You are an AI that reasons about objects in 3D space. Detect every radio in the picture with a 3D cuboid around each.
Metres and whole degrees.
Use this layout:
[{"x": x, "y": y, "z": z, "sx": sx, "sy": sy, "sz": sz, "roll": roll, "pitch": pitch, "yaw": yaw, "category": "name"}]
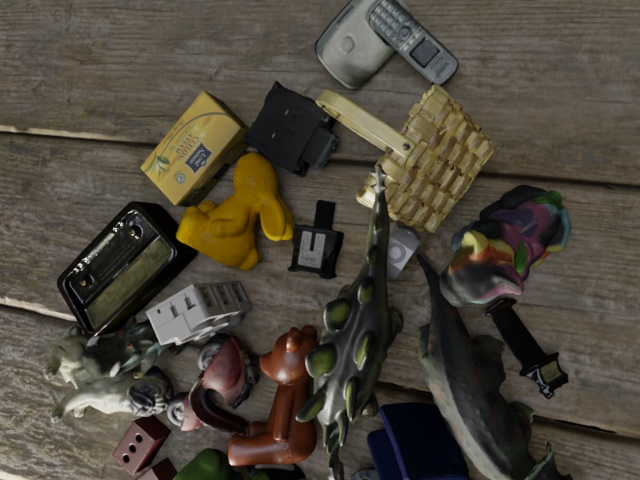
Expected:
[{"x": -0.333, "y": 0.047, "z": 0.919, "sx": 0.229, "sy": 0.073, "sz": 0.131, "roll": -42, "pitch": 78, "yaw": 12, "category": "radio"}]

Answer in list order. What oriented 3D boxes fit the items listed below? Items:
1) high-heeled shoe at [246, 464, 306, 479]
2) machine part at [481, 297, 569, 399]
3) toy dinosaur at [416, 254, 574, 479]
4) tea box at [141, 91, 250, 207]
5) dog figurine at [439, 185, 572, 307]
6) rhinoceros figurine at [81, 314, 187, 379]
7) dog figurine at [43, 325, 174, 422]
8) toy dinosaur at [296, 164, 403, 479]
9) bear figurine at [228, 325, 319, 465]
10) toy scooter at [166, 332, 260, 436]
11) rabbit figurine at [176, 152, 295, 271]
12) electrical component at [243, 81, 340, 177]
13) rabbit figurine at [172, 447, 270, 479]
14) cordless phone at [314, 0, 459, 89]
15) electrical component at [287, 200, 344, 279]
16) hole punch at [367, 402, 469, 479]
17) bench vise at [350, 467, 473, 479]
[{"x": -0.049, "y": 0.417, "z": 0.785, "sx": 0.249, "sy": 0.145, "sz": 0.086, "roll": 41, "pitch": 99, "yaw": 12, "category": "high-heeled shoe"}, {"x": 0.281, "y": 0.143, "z": 0.733, "sx": 0.139, "sy": 0.084, "sz": 0.039, "roll": 58, "pitch": 133, "yaw": 20, "category": "machine part"}, {"x": 0.202, "y": 0.205, "z": 0.690, "sx": 0.131, "sy": 0.192, "sz": 0.405, "roll": -34, "pitch": 81, "yaw": 12, "category": "toy dinosaur"}, {"x": -0.200, "y": -0.146, "z": 0.887, "sx": 0.098, "sy": 0.068, "sz": 0.169, "roll": 44, "pitch": 100, "yaw": 14, "category": "tea box"}, {"x": 0.235, "y": 0.007, "z": 0.671, "sx": 0.191, "sy": 0.219, "sz": 0.108, "roll": -40, "pitch": 82, "yaw": 13, "category": "dog figurine"}, {"x": -0.281, "y": 0.163, "z": 0.846, "sx": 0.073, "sy": 0.190, "sz": 0.112, "roll": 52, "pitch": 129, "yaw": 11, "category": "rhinoceros figurine"}, {"x": -0.348, "y": 0.220, "z": 0.919, "sx": 0.191, "sy": 0.121, "sz": 0.172, "roll": -11, "pitch": 89, "yaw": 2, "category": "dog figurine"}, {"x": 0.049, "y": 0.132, "z": 0.721, "sx": 0.105, "sy": 0.198, "sz": 0.470, "roll": 9, "pitch": 100, "yaw": 14, "category": "toy dinosaur"}, {"x": -0.063, "y": 0.227, "z": 0.806, "sx": 0.132, "sy": 0.120, "sz": 0.195, "roll": -5, "pitch": 87, "yaw": 14, "category": "bear figurine"}, {"x": -0.154, "y": 0.248, "z": 0.859, "sx": 0.135, "sy": 0.075, "sz": 0.183, "roll": 34, "pitch": 100, "yaw": 13, "category": "toy scooter"}, {"x": -0.118, "y": -0.047, "z": 0.832, "sx": 0.162, "sy": 0.122, "sz": 0.173, "roll": 29, "pitch": 96, "yaw": 11, "category": "rabbit figurine"}, {"x": -0.038, "y": -0.167, "z": 0.843, "sx": 0.134, "sy": 0.058, "sz": 0.115, "roll": 31, "pitch": 100, "yaw": 16, "category": "electrical component"}, {"x": -0.133, "y": 0.400, "z": 0.801, "sx": 0.170, "sy": 0.121, "sz": 0.159, "roll": 46, "pitch": 120, "yaw": 23, "category": "rabbit figurine"}, {"x": 0.099, "y": -0.268, "z": 0.793, "sx": 0.184, "sy": 0.088, "sz": 0.146, "roll": 46, "pitch": 101, "yaw": 9, "category": "cordless phone"}, {"x": -0.002, "y": -0.003, "z": 0.833, "sx": 0.075, "sy": 0.047, "sz": 0.119, "roll": 14, "pitch": 94, "yaw": 16, "category": "electrical component"}, {"x": 0.134, "y": 0.279, "z": 0.722, "sx": 0.116, "sy": 0.092, "sz": 0.142, "roll": -9, "pitch": 44, "yaw": -14, "category": "hole punch"}, {"x": 0.127, "y": 0.428, "z": 0.733, "sx": 0.224, "sy": 0.128, "sz": 0.241, "roll": -15, "pitch": 65, "yaw": -3, "category": "bench vise"}]
